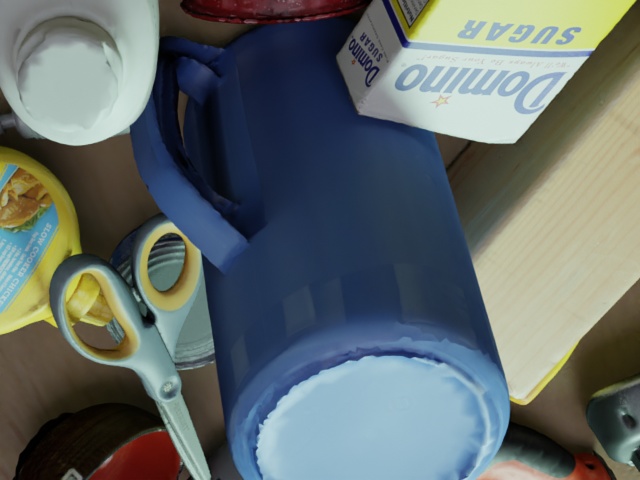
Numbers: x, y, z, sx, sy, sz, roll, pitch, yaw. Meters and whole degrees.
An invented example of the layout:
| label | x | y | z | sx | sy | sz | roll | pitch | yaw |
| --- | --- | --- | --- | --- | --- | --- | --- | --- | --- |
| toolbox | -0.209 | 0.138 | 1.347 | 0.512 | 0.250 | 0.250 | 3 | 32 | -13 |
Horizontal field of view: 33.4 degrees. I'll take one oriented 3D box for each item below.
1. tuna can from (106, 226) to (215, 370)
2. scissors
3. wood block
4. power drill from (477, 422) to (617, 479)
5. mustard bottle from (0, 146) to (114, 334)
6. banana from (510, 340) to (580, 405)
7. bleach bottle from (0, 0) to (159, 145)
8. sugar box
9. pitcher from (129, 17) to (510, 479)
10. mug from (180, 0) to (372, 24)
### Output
| label | x | y | z | sx | sy | sz | roll | pitch | yaw |
| --- | --- | --- | --- | --- | --- | --- | --- | --- | --- |
| tuna can | -0.081 | 0.030 | 0.611 | 0.086 | 0.034 | 0.086 | -4 | 120 | -7 |
| scissors | -0.078 | 0.061 | 0.592 | 0.096 | 0.016 | 0.201 | -48 | 139 | -14 |
| wood block | 0.135 | -0.025 | 0.585 | 0.090 | 0.090 | 0.206 | 31 | 110 | -23 |
| power drill | 0.092 | 0.164 | 0.702 | 0.187 | 0.057 | 0.185 | 34 | 108 | -25 |
| mustard bottle | -0.178 | -0.007 | 0.524 | 0.191 | 0.058 | 0.096 | 36 | 82 | -34 |
| banana | 0.171 | 0.012 | 0.625 | 0.037 | 0.069 | 0.198 | 37 | 111 | -5 |
| bleach bottle | -0.090 | -0.111 | 0.403 | 0.068 | 0.251 | 0.103 | -1 | 119 | -10 |
| sugar box | 0.089 | -0.117 | 0.441 | 0.093 | 0.048 | 0.176 | 8 | 135 | -30 |
| pitcher | -0.003 | 0.001 | 0.485 | 0.149 | 0.243 | 0.145 | -9 | 126 | -2 |
| mug | -0.022 | -0.145 | 0.478 | 0.093 | 0.117 | 0.081 | -1 | 115 | 4 |
